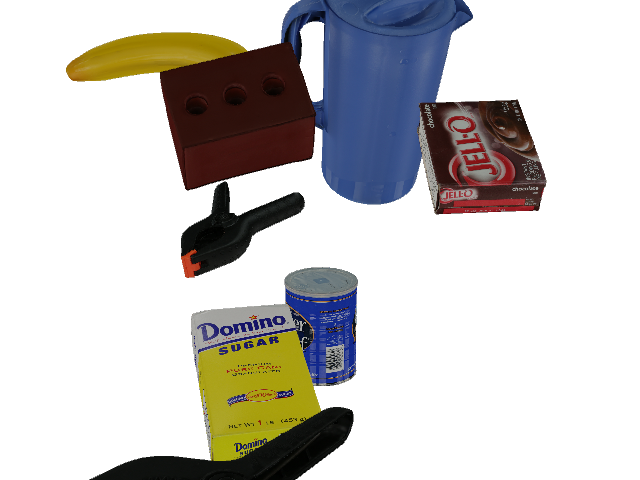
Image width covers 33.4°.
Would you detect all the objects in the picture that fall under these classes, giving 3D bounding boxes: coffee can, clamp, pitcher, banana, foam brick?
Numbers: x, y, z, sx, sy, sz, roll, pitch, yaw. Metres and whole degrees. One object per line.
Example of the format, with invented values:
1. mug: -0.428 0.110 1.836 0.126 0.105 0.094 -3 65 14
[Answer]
1. coffee can: 0.001 0.120 1.507 0.103 0.140 0.103 0 19 0
2. clamp: -0.048 0.139 0.572 0.209 0.036 0.165 0 19 -13
3. pitcher: 0.051 -0.157 1.117 0.149 0.243 0.144 32 51 24
4. banana: -0.136 -0.164 0.983 0.198 0.037 0.069 9 46 18
5. foam brick: -0.047 -0.070 0.605 0.078 0.053 0.051 -16 -21 -8
6. clamp: -0.095 -0.015 1.215 0.120 0.039 0.171 -1 36 25

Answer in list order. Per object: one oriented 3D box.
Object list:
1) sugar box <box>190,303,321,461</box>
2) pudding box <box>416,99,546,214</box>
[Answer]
1. sugar box: -0.057 0.120 0.912 0.093 0.048 0.176 -4 33 -11
2. pudding box: 0.133 -0.072 0.908 0.090 0.039 0.113 -2 43 -5
